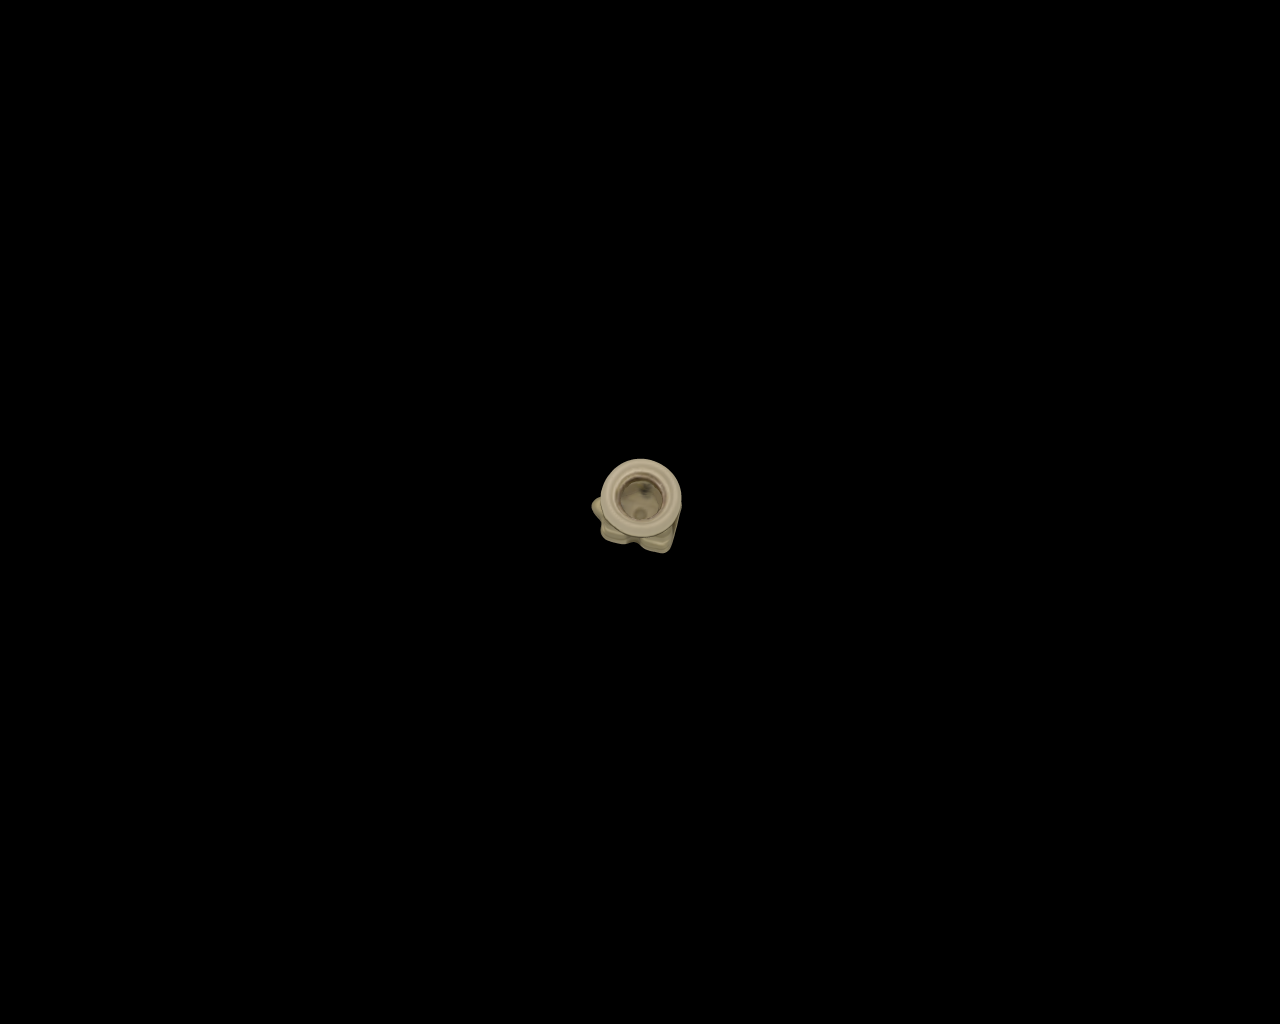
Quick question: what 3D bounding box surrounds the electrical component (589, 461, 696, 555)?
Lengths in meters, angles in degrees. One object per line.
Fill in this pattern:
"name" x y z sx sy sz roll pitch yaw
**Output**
"electrical component" 0.001 -0.003 0.650 0.066 0.048 0.055 13 -15 4
